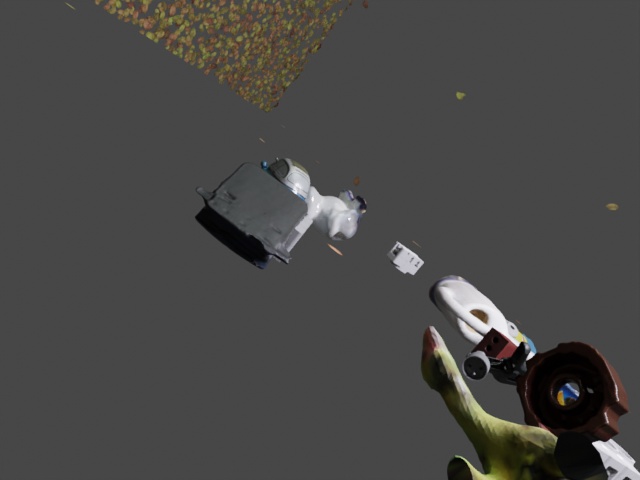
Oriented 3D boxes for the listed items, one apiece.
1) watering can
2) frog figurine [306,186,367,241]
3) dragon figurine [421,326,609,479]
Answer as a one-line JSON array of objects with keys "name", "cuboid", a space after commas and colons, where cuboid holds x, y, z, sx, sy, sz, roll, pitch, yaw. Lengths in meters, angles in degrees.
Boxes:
[{"name": "watering can", "cuboid": [0.391, 0.199, 1.224, 0.345, 0.103, 0.228, 34, 11, -20]}, {"name": "frog figurine", "cuboid": [0.003, -0.056, 1.118, 0.160, 0.120, 0.140, -6, 39, -20]}, {"name": "dragon figurine", "cuboid": [0.242, 0.262, 0.530, 0.413, 0.122, 0.241, 50, 4, 12]}]
